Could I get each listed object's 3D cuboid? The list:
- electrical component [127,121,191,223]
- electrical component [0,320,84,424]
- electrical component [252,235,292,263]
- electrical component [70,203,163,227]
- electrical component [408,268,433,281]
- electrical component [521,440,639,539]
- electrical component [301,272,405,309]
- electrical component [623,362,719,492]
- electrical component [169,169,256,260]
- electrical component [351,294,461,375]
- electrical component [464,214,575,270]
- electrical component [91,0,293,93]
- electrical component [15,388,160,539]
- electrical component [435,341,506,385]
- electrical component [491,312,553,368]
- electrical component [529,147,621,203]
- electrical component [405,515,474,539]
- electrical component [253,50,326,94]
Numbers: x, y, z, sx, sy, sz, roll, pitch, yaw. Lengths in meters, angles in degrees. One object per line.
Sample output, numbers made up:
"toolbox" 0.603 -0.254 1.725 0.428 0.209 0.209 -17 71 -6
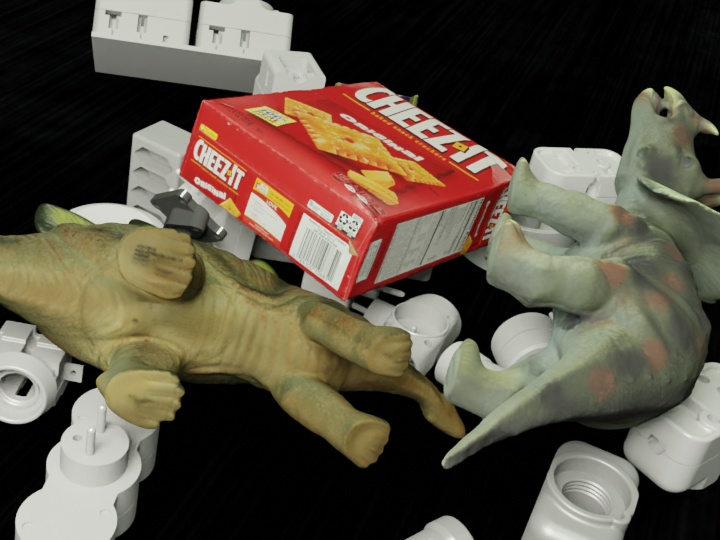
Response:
"electrical component" -0.147 -0.078 0.878 0.047 0.083 0.076 26 35 19
"electrical component" -0.210 0.064 0.676 0.066 0.048 0.055 11 25 -4
"electrical component" -0.085 -0.052 0.894 0.076 0.047 0.083 8 33 -8
"electrical component" -0.184 -0.011 0.793 0.080 0.051 0.080 9 33 -6
"electrical component" 0.012 -0.048 0.915 0.109 0.056 0.108 10 33 -5
"electrical component" 0.133 0.151 0.653 0.054 0.059 0.095 22 34 13
"electrical component" 0.000 0.000 0.824 0.077 0.065 0.047 17 26 6
"electrical component" 0.232 0.112 0.748 0.095 0.059 0.054 -17 43 -37
"electrical component" -0.118 -0.046 0.815 0.047 0.075 0.083 -12 49 31
"electrical component" 0.024 0.045 0.788 0.079 0.044 0.077 25 34 17
"electrical component" 0.142 -0.045 0.952 0.108 0.060 0.108 9 33 -6
"electrical component" -0.167 -0.229 1.071 0.186 0.060 0.105 6 -9 -11
"electrical component" -0.149 0.109 0.602 0.052 0.073 0.138 13 33 -1
"electrical component" 0.085 0.080 0.763 0.044 0.044 0.065 -18 39 -39
"electrical component" 0.165 0.056 0.816 0.138 0.052 0.073 3 34 -15
"electrical component" 0.206 -0.078 1.027 0.095 0.059 0.053 -1 35 -21
"electrical component" 0.039 0.167 0.615 0.046 0.040 0.040 -18 43 -30
"electrical component" -0.071 -0.159 1.022 0.050 0.089 0.055 0 35 -21
